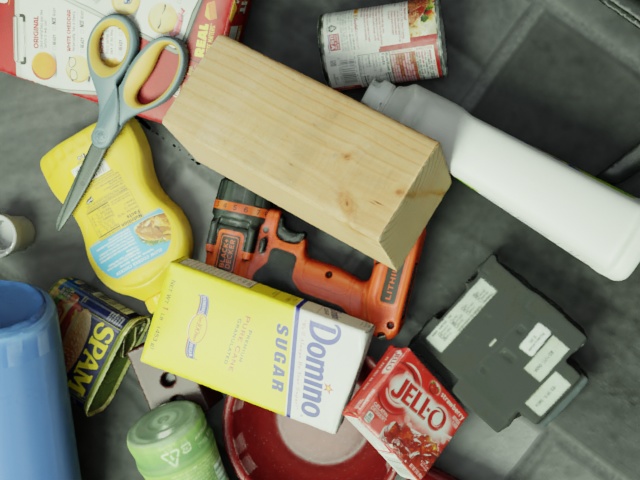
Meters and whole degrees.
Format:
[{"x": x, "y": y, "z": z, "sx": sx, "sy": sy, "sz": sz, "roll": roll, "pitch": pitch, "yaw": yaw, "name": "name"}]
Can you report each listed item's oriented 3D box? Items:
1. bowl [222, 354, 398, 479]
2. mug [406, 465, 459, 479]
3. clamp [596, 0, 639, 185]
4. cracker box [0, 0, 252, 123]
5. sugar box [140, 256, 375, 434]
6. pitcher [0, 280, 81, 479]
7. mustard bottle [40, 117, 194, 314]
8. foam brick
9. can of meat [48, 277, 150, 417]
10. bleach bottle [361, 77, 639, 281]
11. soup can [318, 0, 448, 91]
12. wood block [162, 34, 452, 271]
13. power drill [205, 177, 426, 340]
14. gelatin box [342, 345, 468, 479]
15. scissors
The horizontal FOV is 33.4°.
[{"x": -0.001, "y": 0.161, "z": 0.937, "sx": 0.162, "sy": 0.055, "sz": 0.162, "roll": 1, "pitch": 93, "yaw": 10, "name": "bowl"}, {"x": 0.096, "y": 0.252, "z": 0.905, "sx": 0.081, "sy": 0.093, "sz": 0.117, "roll": 27, "pitch": 83, "yaw": 13, "name": "mug"}, {"x": 0.323, "y": -0.120, "z": 0.872, "sx": 0.210, "sy": 0.036, "sz": 0.164, "roll": 6, "pitch": 94, "yaw": 9, "name": "clamp"}, {"x": -0.172, "y": -0.203, "z": 0.932, "sx": 0.214, "sy": 0.072, "sz": 0.164, "roll": 18, "pitch": 107, "yaw": 9, "name": "cracker box"}, {"x": -0.052, "y": 0.086, "z": 0.888, "sx": 0.176, "sy": 0.048, "sz": 0.093, "roll": 19, "pitch": 99, "yaw": 10, "name": "sugar box"}, {"x": -0.278, "y": 0.158, "z": 0.917, "sx": 0.149, "sy": 0.145, "sz": 0.243, "roll": 7, "pitch": 115, "yaw": 9, "name": "pitcher"}, {"x": -0.168, "y": -0.010, "z": 0.957, "sx": 0.096, "sy": 0.058, "sz": 0.191, "roll": -28, "pitch": 88, "yaw": 12, "name": "mustard bottle"}, {"x": -0.129, "y": 0.122, "z": 0.960, "sx": 0.053, "sy": 0.051, "sz": 0.078, "roll": -24, "pitch": 88, "yaw": 10, "name": "foam brick"}, {"x": -0.217, "y": 0.095, "z": 0.973, "sx": 0.084, "sy": 0.057, "sz": 0.102, "roll": 29, "pitch": 98, "yaw": 10, "name": "can of meat"}, {"x": 0.146, "y": -0.059, "z": 0.867, "sx": 0.251, "sy": 0.102, "sz": 0.068, "roll": 30, "pitch": 96, "yaw": 2, "name": "bleach bottle"}, {"x": 0.054, "y": -0.165, "z": 0.903, "sx": 0.102, "sy": 0.068, "sz": 0.068, "roll": -6, "pitch": 92, "yaw": 11, "name": "soup can"}, {"x": -0.009, "y": -0.071, "z": 0.854, "sx": 0.206, "sy": 0.090, "sz": 0.090, "roll": 29, "pitch": 81, "yaw": 20, "name": "wood block"}, {"x": -0.006, "y": 0.001, "z": 0.930, "sx": 0.188, "sy": 0.057, "sz": 0.184, "roll": 13, "pitch": 92, "yaw": 11, "name": "power drill"}, {"x": 0.071, "y": 0.142, "z": 0.875, "sx": 0.089, "sy": 0.030, "sz": 0.073, "roll": 49, "pitch": 67, "yaw": -23, "name": "gelatin box"}, {"x": -0.193, "y": -0.108, "z": 0.911, "sx": 0.202, "sy": 0.016, "sz": 0.096, "roll": -44, "pitch": 88, "yaw": 18, "name": "scissors"}]
